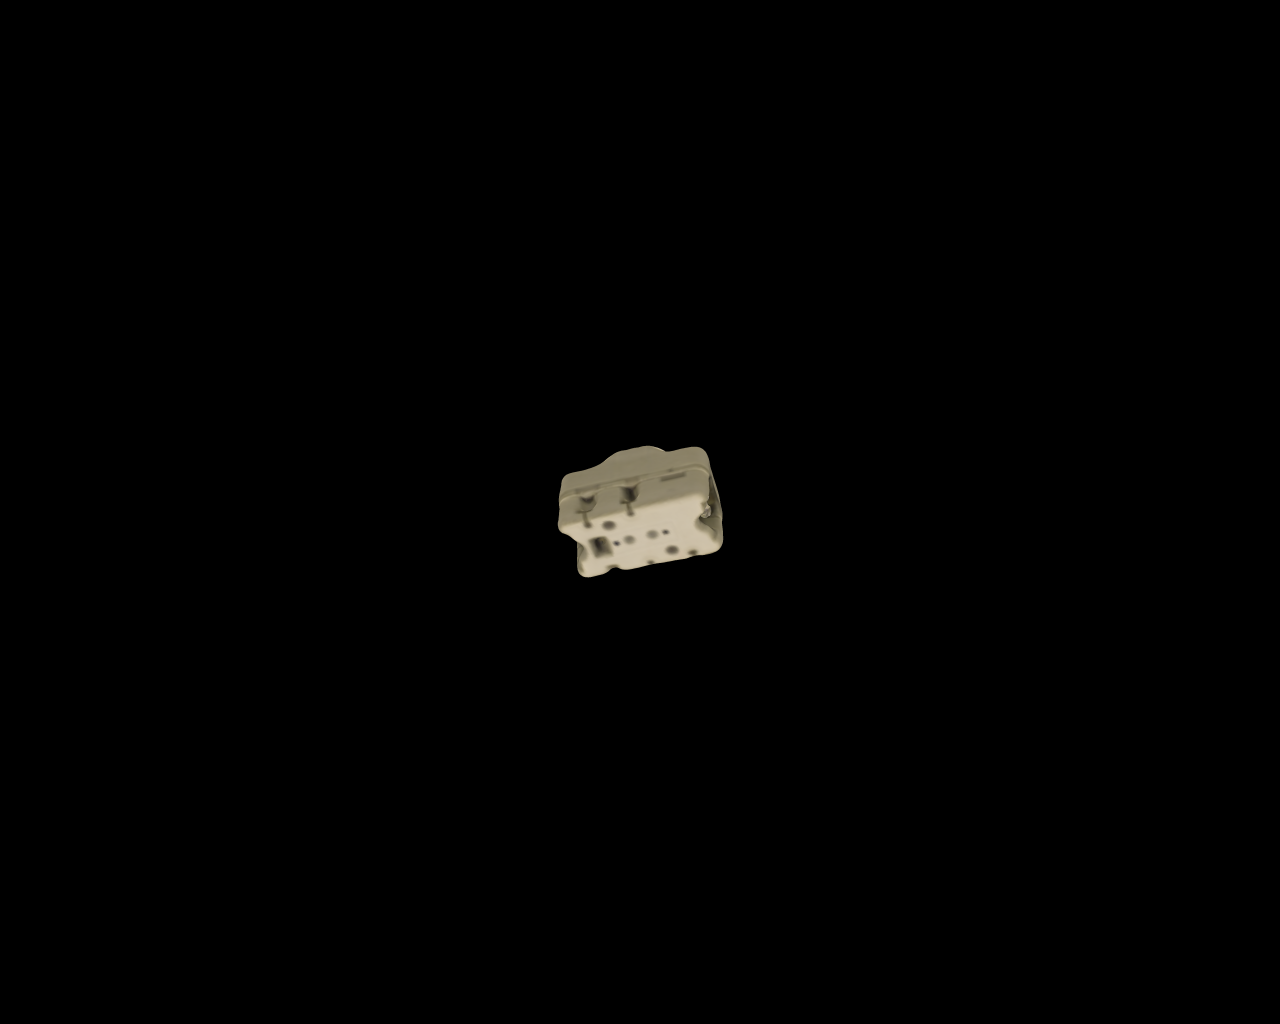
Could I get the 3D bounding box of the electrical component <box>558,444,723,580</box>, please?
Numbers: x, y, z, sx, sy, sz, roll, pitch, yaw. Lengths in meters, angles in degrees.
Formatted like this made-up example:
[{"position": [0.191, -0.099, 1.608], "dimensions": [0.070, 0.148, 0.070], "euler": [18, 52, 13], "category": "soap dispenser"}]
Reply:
[{"position": [0.001, -0.003, 0.650], "dimensions": [0.089, 0.050, 0.056], "euler": [-12, 40, 10], "category": "electrical component"}]
